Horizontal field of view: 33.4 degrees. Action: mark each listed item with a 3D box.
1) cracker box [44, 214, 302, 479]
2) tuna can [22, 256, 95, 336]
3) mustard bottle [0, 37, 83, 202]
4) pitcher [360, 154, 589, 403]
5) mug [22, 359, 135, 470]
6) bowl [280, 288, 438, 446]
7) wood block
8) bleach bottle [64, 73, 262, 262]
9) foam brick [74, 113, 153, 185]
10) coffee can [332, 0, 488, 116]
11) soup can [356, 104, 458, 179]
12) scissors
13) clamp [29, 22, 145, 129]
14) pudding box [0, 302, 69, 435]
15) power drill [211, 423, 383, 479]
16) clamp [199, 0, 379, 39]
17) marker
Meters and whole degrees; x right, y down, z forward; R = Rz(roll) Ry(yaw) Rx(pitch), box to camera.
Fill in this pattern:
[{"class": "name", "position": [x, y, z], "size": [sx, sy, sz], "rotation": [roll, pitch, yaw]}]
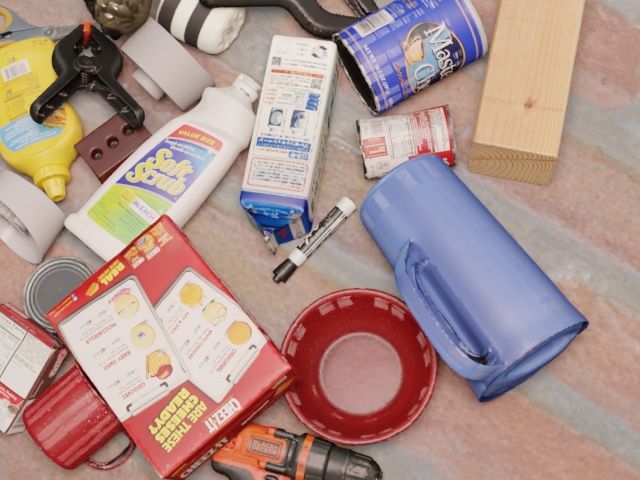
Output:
[{"class": "cracker box", "position": [-0.147, 0.107, 1.071], "size": [0.164, 0.072, 0.214], "rotation": [-41, 70, -1]}, {"class": "tuna can", "position": [-0.278, 0.063, 1.165], "size": [0.086, 0.034, 0.086], "rotation": [-2, 73, 6]}, {"class": "mustard bottle", "position": [-0.323, -0.132, 1.217], "size": [0.096, 0.058, 0.192], "rotation": [-21, 71, 2]}, {"class": "pitcher", "position": [0.140, 0.034, 1.074], "size": [0.145, 0.149, 0.243], "rotation": [-34, 69, -5]}, {"class": "mug", "position": [-0.243, 0.190, 1.102], "size": [0.081, 0.093, 0.117], "rotation": [-41, 109, -2]}, {"class": "bowl", "position": [0.040, 0.133, 1.098], "size": [0.162, 0.055, 0.162], "rotation": [-2, 73, 6]}, {"class": "wood block", "position": [0.224, -0.176, 1.155], "size": [0.091, 0.090, 0.206], "rotation": [11, 74, 8]}, {"class": "bleach bottle", "position": [-0.160, -0.082, 1.165], "size": [0.102, 0.068, 0.251], "rotation": [39, 87, 9]}, {"class": "foam brick", "position": [-0.227, -0.101, 1.201], "size": [0.078, 0.051, 0.053], "rotation": [-39, 73, -6]}, {"class": "coffee can", "position": [0.098, -0.214, 1.174], "size": [0.140, 0.103, 0.103], "rotation": [-30, 72, -3]}, {"class": "soup can", "position": [0.094, -0.106, 1.159], "size": [0.102, 0.068, 0.068], "rotation": [-9, 72, 4]}, {"class": "scissors", "position": [-0.336, -0.261, 1.281], "size": [0.201, 0.016, 0.096], "rotation": [-21, 72, -1]}, {"class": "clamp", "position": [-0.268, -0.181, 1.186], "size": [0.120, 0.039, 0.171], "rotation": [-1, 44, -24]}, {"class": "pudding box", "position": [-0.330, 0.136, 1.130], "size": [0.090, 0.039, 0.113], "rotation": [33, 97, 15]}, {"class": "power drill", "position": [-0.045, 0.282, 1.063], "size": [0.184, 0.057, 0.187], "rotation": [12, 72, 12]}, {"class": "clamp", "position": [-0.026, -0.282, 1.203], "size": [0.210, 0.036, 0.164], "rotation": [35, 72, -9]}, {"class": "marker", "position": [-0.008, 0.001, 1.163], "size": [0.020, 0.020, 0.121], "rotation": [41, 81, 16]}]
